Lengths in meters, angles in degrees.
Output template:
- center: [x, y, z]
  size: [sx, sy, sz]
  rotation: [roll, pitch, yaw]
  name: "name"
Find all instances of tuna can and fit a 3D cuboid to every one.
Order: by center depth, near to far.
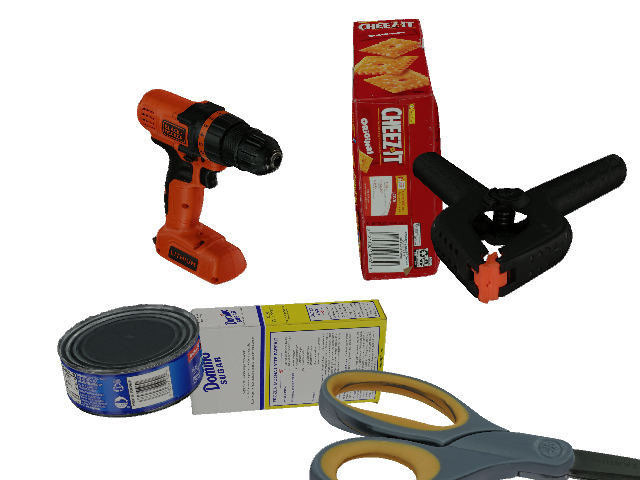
- center: [-0.114, 0.072, 0.650]
  size: [0.086, 0.034, 0.086]
  rotation: [-5, 22, 2]
  name: "tuna can"

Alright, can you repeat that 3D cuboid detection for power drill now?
- center: [-0.114, -0.052, 1.109]
  size: [0.185, 0.188, 0.057]
  rotation: [27, 37, 34]
  name: "power drill"

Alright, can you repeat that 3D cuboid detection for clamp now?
- center: [0.122, -0.020, 0.760]
  size: [0.165, 0.036, 0.209]
  rotation: [6, 28, 21]
  name: "clamp"

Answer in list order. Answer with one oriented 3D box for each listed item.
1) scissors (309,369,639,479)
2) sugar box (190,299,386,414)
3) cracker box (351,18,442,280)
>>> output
- center: [0.083, 0.101, 0.449]
  size: [0.202, 0.016, 0.096]
  rotation: [16, 33, 23]
  name: "scissors"
- center: [-0.031, 0.105, 0.973]
  size: [0.176, 0.093, 0.048]
  rotation: [-1, 25, -8]
  name: "sugar box"
- center: [0.066, -0.088, 0.942]
  size: [0.072, 0.164, 0.213]
  rotation: [-3, 27, 4]
  name: "cracker box"
